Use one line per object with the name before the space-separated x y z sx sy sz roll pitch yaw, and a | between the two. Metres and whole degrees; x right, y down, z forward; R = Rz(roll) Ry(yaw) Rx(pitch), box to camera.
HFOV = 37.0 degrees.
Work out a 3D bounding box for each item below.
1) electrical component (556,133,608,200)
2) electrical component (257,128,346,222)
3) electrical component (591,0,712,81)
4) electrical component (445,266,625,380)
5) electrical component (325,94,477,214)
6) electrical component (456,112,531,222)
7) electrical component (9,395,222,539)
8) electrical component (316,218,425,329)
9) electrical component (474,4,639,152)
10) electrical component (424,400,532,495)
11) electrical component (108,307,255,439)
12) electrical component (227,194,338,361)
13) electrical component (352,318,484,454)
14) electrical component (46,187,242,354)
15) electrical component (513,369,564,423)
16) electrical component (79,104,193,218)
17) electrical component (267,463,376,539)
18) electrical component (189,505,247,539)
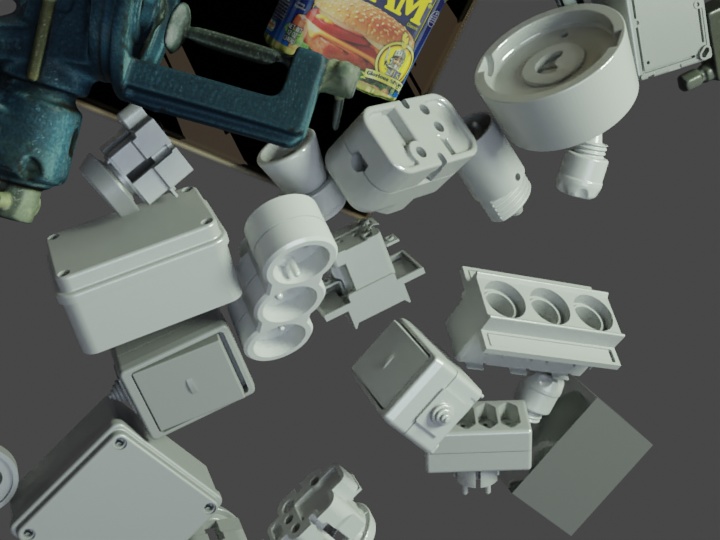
electrical component | 0.173 -0.087 0.820 0.035 0.035 0.061 8 106 -24
electrical component | -0.039 -0.063 0.741 0.045 0.045 0.055 -32 120 -6
electrical component | 0.205 -0.192 0.776 0.062 0.061 0.096 -19 109 -13
electrical component | 0.134 0.045 0.839 0.121 0.078 0.063 9 137 -24
electrical component | 0.026 -0.077 0.733 0.095 0.053 0.059 -21 164 -47
electrical component | 0.097 -0.072 0.791 0.043 0.043 0.081 -39 120 -2
electrical component | -0.177 0.166 0.778 0.109 0.056 0.109 -45 120 1
electrical component | 0.000 0.000 0.785 0.081 0.042 0.063 -27 115 -10
electrical component | 0.141 -0.128 0.751 0.108 0.108 0.060 -36 126 -4
electrical component | 0.094 0.150 0.867 0.083 0.047 0.075 -2 115 2
electrical component | -0.130 0.072 0.754 0.096 0.061 0.061 -25 118 -10
electrical component | -0.061 -0.005 0.741 0.052 0.073 0.138 -11 146 -24
electrical component | 0.041 0.086 0.806 0.061 0.096 0.061 40 94 -27
electrical component | -0.143 -0.002 0.708 0.113 0.078 0.057 -21 120 -12
electrical component | 0.142 0.110 0.891 0.035 0.035 0.061 17 107 -26
electrical component | -0.147 -0.067 0.698 0.055 0.048 0.066 -42 120 -9
electrical component | -0.025 0.199 0.851 0.078 0.058 0.057 -45 117 1
electrical component | -0.114 0.216 0.823 0.078 0.057 0.058 -3 113 -20
